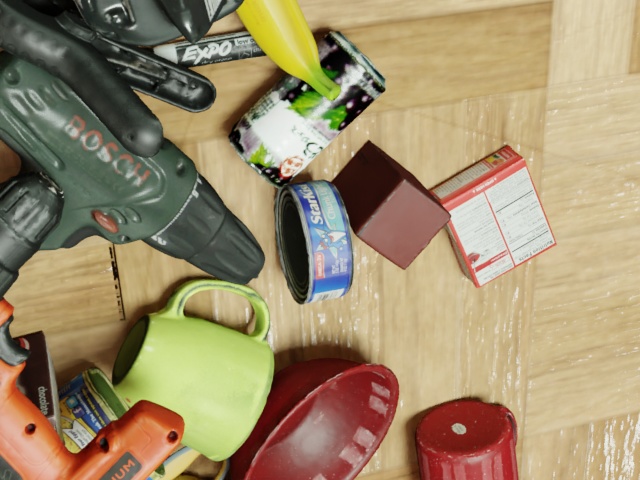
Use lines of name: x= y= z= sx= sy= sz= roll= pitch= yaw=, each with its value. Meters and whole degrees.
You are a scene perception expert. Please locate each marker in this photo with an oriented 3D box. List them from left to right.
marker: x=-0.076 y=-0.123 z=0.698 sx=0.121 sy=0.020 sz=0.020 roll=-12 pitch=120 yaw=-12

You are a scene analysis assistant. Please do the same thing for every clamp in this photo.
clamp: x=-0.143 y=-0.108 z=0.619 sx=0.171 sy=0.120 sz=0.039 roll=28 pitch=108 yaw=-10

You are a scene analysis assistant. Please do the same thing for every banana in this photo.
banana: x=-0.037 y=-0.176 z=0.643 sx=0.037 sy=0.070 sz=0.197 roll=-46 pitch=130 yaw=-29

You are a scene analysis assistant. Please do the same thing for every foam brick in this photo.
foam brick: x=0.048 y=-0.026 z=0.757 sx=0.051 sy=0.078 sz=0.053 roll=36 pitch=102 yaw=-29

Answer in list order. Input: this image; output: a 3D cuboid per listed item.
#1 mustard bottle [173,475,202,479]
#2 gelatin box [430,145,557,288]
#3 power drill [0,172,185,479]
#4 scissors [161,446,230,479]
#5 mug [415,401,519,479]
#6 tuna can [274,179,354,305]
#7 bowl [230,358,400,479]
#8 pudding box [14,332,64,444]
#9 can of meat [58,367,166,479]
mustard bottle: x=-0.128 y=0.243 z=0.854 sx=0.191 sy=0.058 sz=0.096 roll=-25 pitch=110 yaw=-5
gelatin box: x=0.133 y=-0.016 z=0.819 sx=0.073 sy=0.030 sz=0.089 roll=-30 pitch=122 yaw=-3
power drill: x=-0.173 y=0.077 z=0.642 sx=0.187 sy=0.057 sz=0.184 roll=44 pitch=89 yaw=-11
scissors: x=-0.165 y=0.197 z=0.813 sx=0.201 sy=0.016 sz=0.096 roll=-29 pitch=90 yaw=-6
mug: x=0.132 y=0.184 z=0.899 sx=0.117 sy=0.093 sz=0.081 roll=-32 pitch=123 yaw=-37
tuna can: x=-0.005 y=0.001 z=0.749 sx=0.033 sy=0.086 sz=0.086 roll=-9 pitch=120 yaw=-15
bowl: x=-0.015 y=0.146 z=0.822 sx=0.161 sy=0.055 sz=0.162 roll=-31 pitch=142 yaw=-28
pudding box: x=-0.223 y=0.113 z=0.722 sx=0.090 sy=0.113 sz=0.039 roll=-16 pitch=121 yaw=-11
can of meat: x=-0.173 y=0.155 z=0.776 sx=0.084 sy=0.057 sz=0.102 roll=-35 pitch=89 yaw=0
